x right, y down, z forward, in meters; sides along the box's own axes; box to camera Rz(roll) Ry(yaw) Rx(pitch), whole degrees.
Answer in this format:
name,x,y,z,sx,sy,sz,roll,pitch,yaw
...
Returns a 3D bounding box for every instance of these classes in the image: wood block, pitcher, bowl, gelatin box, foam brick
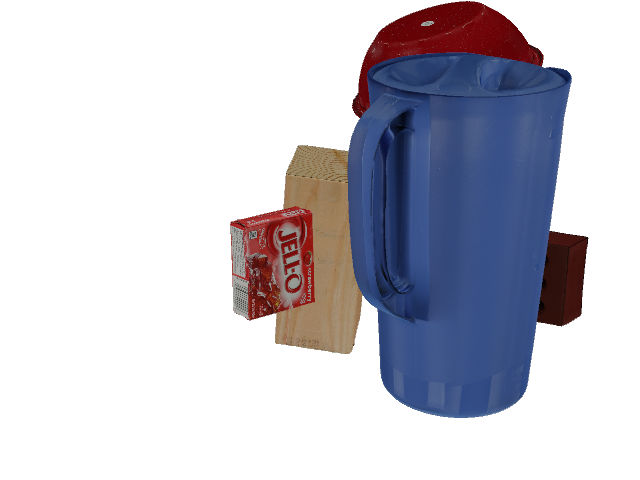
name,x,y,z,sx,sy,sz,roll,pitch,yaw
wood block,0.005,0.010,1.180,0.090,0.206,0.090,8,26,6
pitcher,0.090,-0.002,0.736,0.149,0.243,0.145,-1,21,-1
bowl,0.096,-0.153,0.873,0.162,0.055,0.162,-16,25,7
gelatin box,-0.042,0.020,0.952,0.073,0.089,0.030,-14,22,-35
foam brick,0.212,0.034,0.990,0.053,0.078,0.051,10,17,32
